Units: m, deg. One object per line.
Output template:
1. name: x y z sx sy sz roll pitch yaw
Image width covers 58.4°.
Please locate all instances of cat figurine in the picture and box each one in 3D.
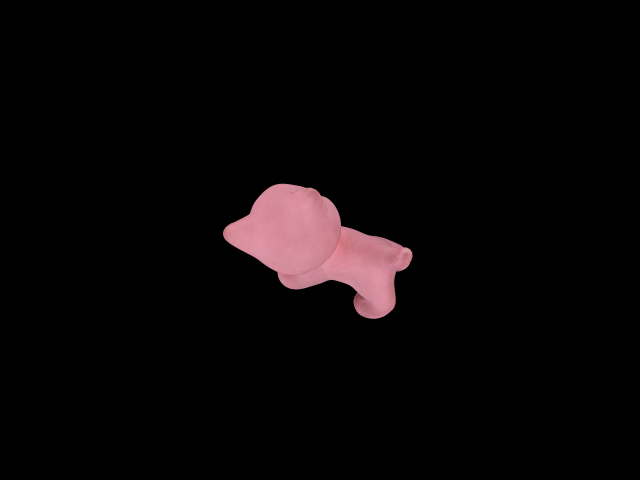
1. cat figurine: 0.004 0.001 0.400 0.127 0.118 0.067 17 75 5
